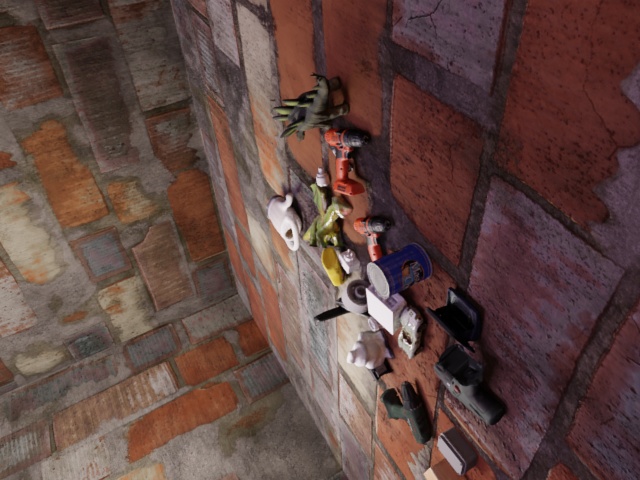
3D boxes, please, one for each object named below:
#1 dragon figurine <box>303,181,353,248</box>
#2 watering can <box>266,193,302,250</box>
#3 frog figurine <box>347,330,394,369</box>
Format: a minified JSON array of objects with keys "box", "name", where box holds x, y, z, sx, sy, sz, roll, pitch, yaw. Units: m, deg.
[{"box":[0.006,-0.092,1.827,0.411,0.122,0.242,-169,76,-65],"name":"dragon figurine"},{"box":[-0.144,-0.111,2.136,0.228,0.105,0.339,52,156,40],"name":"watering can"},{"box":[0.158,0.391,1.797,0.124,0.160,0.135,32,140,60],"name":"frog figurine"}]
